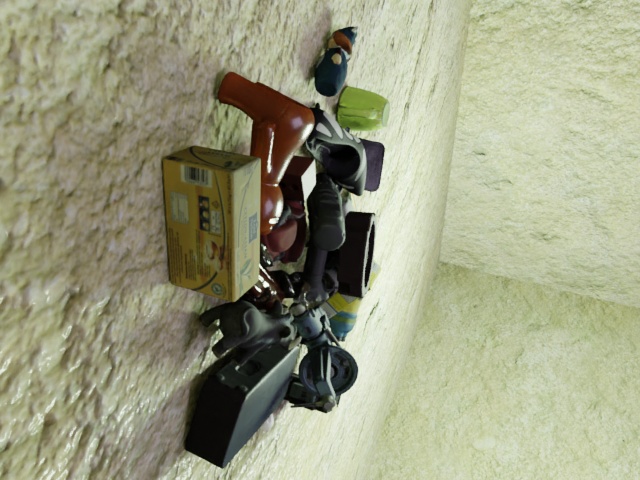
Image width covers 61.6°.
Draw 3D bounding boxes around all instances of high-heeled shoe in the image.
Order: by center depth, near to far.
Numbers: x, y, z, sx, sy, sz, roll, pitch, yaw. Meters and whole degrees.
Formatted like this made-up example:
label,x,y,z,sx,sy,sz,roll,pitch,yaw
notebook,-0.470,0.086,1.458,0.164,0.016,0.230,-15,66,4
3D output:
label,x,y,z,sx,sy,sz,roll,pitch,yaw
high-heeled shoe,0.032,-0.146,0.997,0.248,0.086,0.145,56,23,-34

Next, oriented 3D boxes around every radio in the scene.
label,x,y,z,sx,sy,sz,roll,pitch,yaw
radio,-0.119,0.250,0.884,0.229,0.073,0.131,-33,142,-66

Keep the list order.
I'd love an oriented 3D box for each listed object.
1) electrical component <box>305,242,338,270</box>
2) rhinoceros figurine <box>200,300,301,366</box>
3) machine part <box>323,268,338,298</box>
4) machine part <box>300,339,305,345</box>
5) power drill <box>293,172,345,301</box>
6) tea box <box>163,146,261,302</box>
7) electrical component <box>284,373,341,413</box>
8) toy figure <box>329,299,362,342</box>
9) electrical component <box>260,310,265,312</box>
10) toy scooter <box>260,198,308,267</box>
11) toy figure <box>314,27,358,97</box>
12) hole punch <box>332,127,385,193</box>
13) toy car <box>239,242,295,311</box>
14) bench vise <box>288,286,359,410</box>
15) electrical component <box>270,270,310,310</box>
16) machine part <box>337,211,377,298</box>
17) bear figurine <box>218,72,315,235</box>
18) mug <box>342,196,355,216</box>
label,x,y,z,sx,sy,sz,roll,pitch,yaw
electrical component,0.032,0.028,1.132,0.048,0.119,0.075,-43,180,34
rhinoceros figurine,-0.097,0.131,0.810,0.112,0.073,0.190,-34,154,8
machine part,0.030,0.060,1.209,0.243,0.079,0.079,-50,148,-53
machine part,-0.019,0.241,1.228,0.084,0.039,0.138,-48,131,-61
power drill,-0.002,-0.003,1.015,0.232,0.086,0.207,-103,-151,-66
tea box,-0.129,-0.020,0.654,0.068,0.098,0.169,-45,145,-56
electrical component,-0.019,0.338,1.196,0.134,0.115,0.058,36,67,-72
toy figure,0.064,0.169,1.362,0.082,0.089,0.180,18,82,-78
electrical component,-0.114,0.142,0.928,0.094,0.021,0.063,-12,114,-71
toy scooter,-0.066,-0.008,0.888,0.184,0.075,0.135,-48,148,-64
toy figure,0.031,-0.331,0.971,0.057,0.064,0.154,32,62,-31
hole punch,0.065,-0.163,1.155,0.116,0.092,0.142,7,97,-28
toy car,-0.098,0.066,0.809,0.202,0.089,0.053,65,3,-64
bench vise,0.004,0.234,1.061,0.241,0.129,0.223,-92,167,-70
electrical component,-0.062,0.089,0.939,0.078,0.102,0.045,40,57,-42
machine part,0.072,0.026,1.046,0.179,0.056,0.179,6,90,-79
bear figurine,-0.089,-0.106,0.730,0.195,0.132,0.120,-63,165,18
mug,0.050,-0.048,1.190,0.109,0.081,0.107,-56,145,-46
